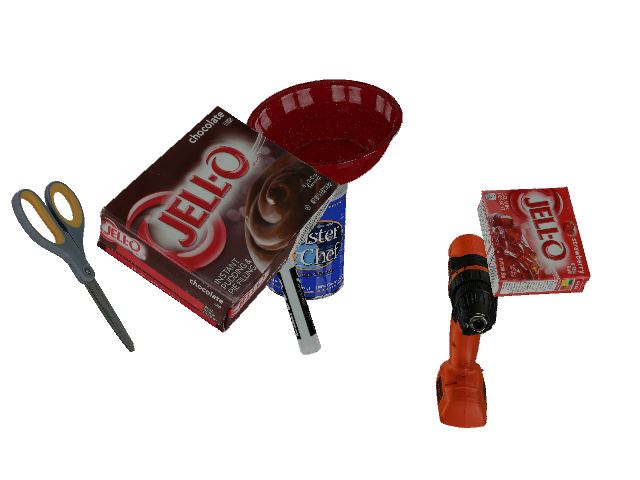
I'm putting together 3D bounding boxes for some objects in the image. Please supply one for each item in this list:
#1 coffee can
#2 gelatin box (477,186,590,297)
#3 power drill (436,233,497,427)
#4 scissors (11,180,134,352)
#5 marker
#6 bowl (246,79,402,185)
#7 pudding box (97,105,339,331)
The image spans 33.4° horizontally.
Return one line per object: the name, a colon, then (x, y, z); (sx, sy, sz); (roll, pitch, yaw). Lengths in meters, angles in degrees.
coffee can: (-0.019, -0.010, 1.353); (0.103, 0.140, 0.103); (1, 27, -1)
gelatin box: (0.170, 0.000, 0.859); (0.073, 0.089, 0.030); (-2, -33, -4)
power drill: (0.162, 0.107, 1.162); (0.057, 0.188, 0.184); (5, 25, 4)
scissors: (-0.247, 0.018, 1.127); (0.016, 0.201, 0.096); (-26, 24, 29)
marker: (-0.025, 0.041, 0.934); (0.020, 0.121, 0.020); (-16, 12, 3)
bowl: (0.006, -0.103, 1.109); (0.162, 0.055, 0.162); (-4, 39, 3)
pudding box: (-0.057, -0.015, 0.606); (0.090, 0.039, 0.113); (34, 49, 8)
